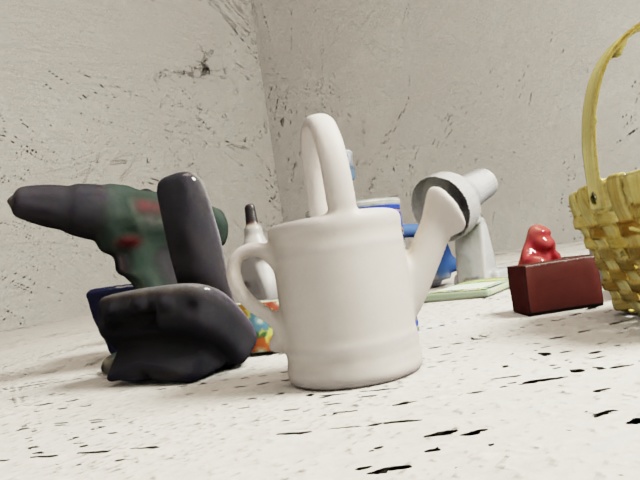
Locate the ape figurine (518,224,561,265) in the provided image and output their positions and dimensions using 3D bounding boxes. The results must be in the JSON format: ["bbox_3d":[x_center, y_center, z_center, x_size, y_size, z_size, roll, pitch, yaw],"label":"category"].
[{"bbox_3d":[0.334,0.022,0.867,0.078,0.092,0.076,-8,-2,-26],"label":"ape figurine"}]

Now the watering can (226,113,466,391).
[{"bbox_3d":[0.020,0.002,0.430,0.173,0.194,0.100,-8,-2,-29],"label":"watering can"}]

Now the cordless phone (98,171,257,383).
[{"bbox_3d":[-0.145,0.036,0.544,0.147,0.185,0.094,-9,-2,25],"label":"cordless phone"}]

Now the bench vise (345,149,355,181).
[{"bbox_3d":[0.001,0.003,0.745,0.206,0.220,0.122,-10,-2,29],"label":"bench vise"}]

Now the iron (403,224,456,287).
[{"bbox_3d":[0.152,0.035,1.174,0.258,0.141,0.118,-9,-2,-2],"label":"iron"}]

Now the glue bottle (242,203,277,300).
[{"bbox_3d":[-0.078,0.038,0.735,0.037,0.173,0.078,-7,-2,-38],"label":"glue bottle"}]

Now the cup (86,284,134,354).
[{"bbox_3d":[-0.250,0.105,0.765,0.117,0.095,0.092,-10,-2,33],"label":"cup"}]

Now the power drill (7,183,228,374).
[{"bbox_3d":[-0.207,0.037,0.639,0.230,0.208,0.075,-7,-2,-35],"label":"power drill"}]

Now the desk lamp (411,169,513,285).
[{"bbox_3d":[0.274,-0.024,1.043,0.204,0.213,0.117,-7,-2,-42],"label":"desk lamp"}]

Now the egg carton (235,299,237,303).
[{"bbox_3d":[-0.135,0.111,1.070,0.107,0.069,0.149,-7,-3,-43],"label":"egg carton"}]
